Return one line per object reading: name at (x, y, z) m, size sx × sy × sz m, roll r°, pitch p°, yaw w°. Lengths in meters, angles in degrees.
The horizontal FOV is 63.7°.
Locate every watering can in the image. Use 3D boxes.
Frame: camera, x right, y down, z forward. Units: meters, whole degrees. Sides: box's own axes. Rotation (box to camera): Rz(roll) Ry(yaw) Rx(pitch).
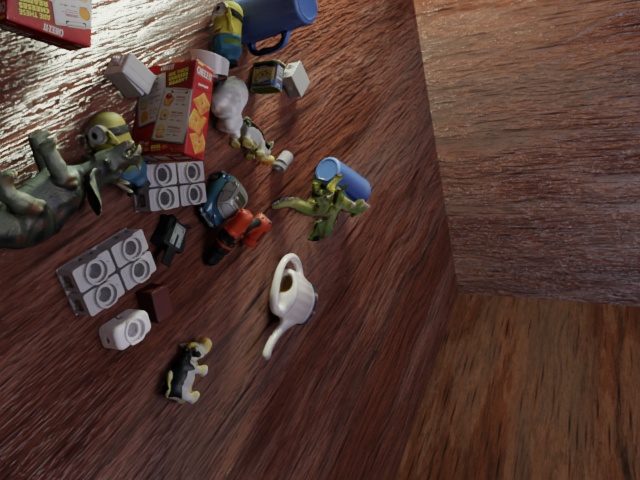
watering can at (-0.101, 0.221, 1.643) m, size 0.221 × 0.104 × 0.353 m, roll 42°, pitch 53°, yaw -55°

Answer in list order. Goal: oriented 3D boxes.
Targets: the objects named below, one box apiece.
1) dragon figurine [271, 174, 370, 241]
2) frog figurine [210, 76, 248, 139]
dragon figurine at (0.005, -0.091, 1.808) m, size 0.413 × 0.124 × 0.237 m, roll -19°, pitch 129°, yaw -27°
frog figurine at (-0.240, -0.352, 1.385) m, size 0.139 × 0.122 × 0.158 m, roll -66°, pitch 136°, yaw -69°
